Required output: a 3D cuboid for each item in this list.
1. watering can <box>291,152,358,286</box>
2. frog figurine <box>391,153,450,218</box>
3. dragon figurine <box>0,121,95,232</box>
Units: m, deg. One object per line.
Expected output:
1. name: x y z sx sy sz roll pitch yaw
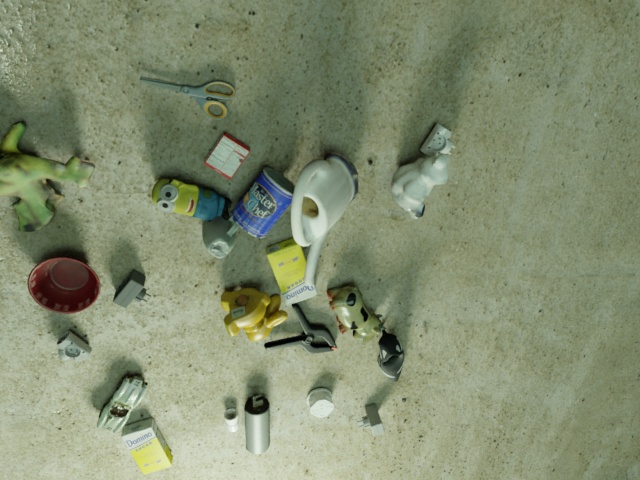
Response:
1. watering can: 0.004 -0.062 1.234 0.104 0.339 0.229 22 51 24
2. frog figurine: 0.242 -0.150 1.251 0.123 0.140 0.156 30 -30 7
3. dragon figurine: -0.687 -0.103 1.116 0.410 0.238 0.125 -24 37 2
